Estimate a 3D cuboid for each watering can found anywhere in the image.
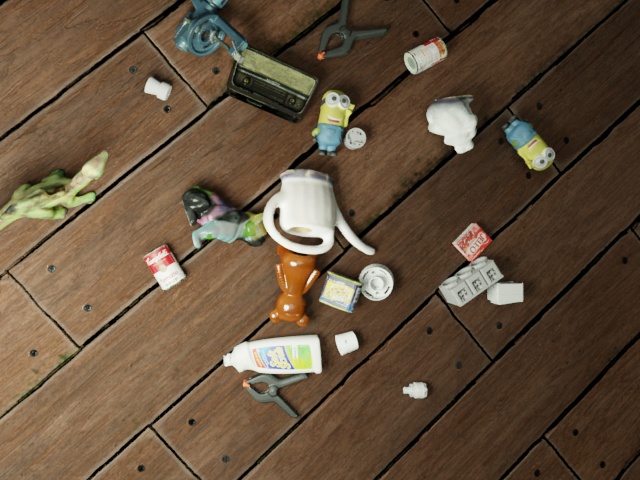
[{"bbox_3d":[0.004,-0.069,1.367,0.347,0.103,0.227,9,73,-33],"label":"watering can"}]

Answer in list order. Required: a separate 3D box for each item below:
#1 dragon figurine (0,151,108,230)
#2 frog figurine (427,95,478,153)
[{"bbox_3d":[-0.669,-0.089,1.192,0.412,0.243,0.121,-32,100,-11],"label":"dragon figurine"},{"bbox_3d":[0.370,-0.319,1.439,0.137,0.124,0.158,-3,100,23],"label":"frog figurine"}]
